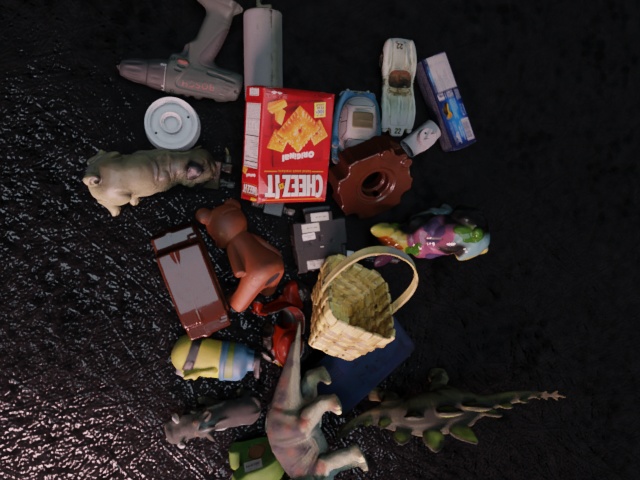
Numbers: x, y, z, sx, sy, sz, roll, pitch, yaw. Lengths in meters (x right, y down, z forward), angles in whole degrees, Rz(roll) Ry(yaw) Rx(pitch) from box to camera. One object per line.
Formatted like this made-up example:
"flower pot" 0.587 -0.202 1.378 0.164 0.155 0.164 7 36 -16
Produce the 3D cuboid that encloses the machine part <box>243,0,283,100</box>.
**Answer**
"machine part" -0.113 -0.361 1.060 0.079 0.079 0.243 -2 95 -11

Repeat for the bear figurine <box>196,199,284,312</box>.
"bear figurine" -0.166 0.022 1.067 0.196 0.120 0.132 44 129 14

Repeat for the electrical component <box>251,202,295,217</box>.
"electrical component" -0.094 -0.082 1.109 0.094 0.021 0.063 14 90 -11

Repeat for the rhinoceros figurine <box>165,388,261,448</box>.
"rhinoceros figurine" -0.211 0.358 1.071 0.190 0.112 0.073 -9 98 -18

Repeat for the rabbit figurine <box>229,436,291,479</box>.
"rabbit figurine" -0.101 0.494 1.118 0.159 0.121 0.170 -19 115 -16

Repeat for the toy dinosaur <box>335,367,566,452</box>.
"toy dinosaur" 0.260 0.354 1.120 0.472 0.199 0.105 -13 99 -8

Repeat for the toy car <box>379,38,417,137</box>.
"toy car" 0.163 -0.318 1.127 0.073 0.056 0.201 0 93 -11

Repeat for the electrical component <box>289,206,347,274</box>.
"electrical component" -0.002 -0.003 1.115 0.115 0.058 0.134 -5 95 -13

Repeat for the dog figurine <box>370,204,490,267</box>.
"dog figurine" 0.210 -0.003 1.102 0.219 0.192 0.108 -13 103 -25

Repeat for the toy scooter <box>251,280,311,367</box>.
"toy scooter" -0.083 0.172 1.084 0.135 0.075 0.183 6 88 -45

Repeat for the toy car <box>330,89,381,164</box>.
"toy car" 0.080 -0.229 1.092 0.109 0.103 0.161 5 94 -9

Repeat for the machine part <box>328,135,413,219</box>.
"machine part" 0.104 -0.122 1.084 0.179 0.056 0.179 -14 136 -14

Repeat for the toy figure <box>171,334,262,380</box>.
"toy figure" -0.206 0.236 1.080 0.180 0.082 0.089 2 74 -4

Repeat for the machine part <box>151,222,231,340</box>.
"machine part" -0.236 0.070 1.000 0.087 0.201 0.201 -20 97 -11

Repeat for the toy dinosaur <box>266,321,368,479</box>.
"toy dinosaur" -0.032 0.377 1.023 0.192 0.131 0.405 -24 78 -6

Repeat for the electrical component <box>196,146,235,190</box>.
"electrical component" -0.220 -0.145 1.072 0.102 0.045 0.078 2 122 -9

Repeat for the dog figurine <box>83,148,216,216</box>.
"dog figurine" -0.302 -0.124 0.970 0.191 0.172 0.121 -10 107 17

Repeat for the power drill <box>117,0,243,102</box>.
"power drill" -0.247 -0.374 1.023 0.232 0.086 0.207 17 94 -14

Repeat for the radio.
"radio" 0.081 0.247 1.141 0.229 0.073 0.131 -42 101 -4

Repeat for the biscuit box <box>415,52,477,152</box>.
"biscuit box" 0.265 -0.290 1.146 0.059 0.063 0.202 -23 98 -10
